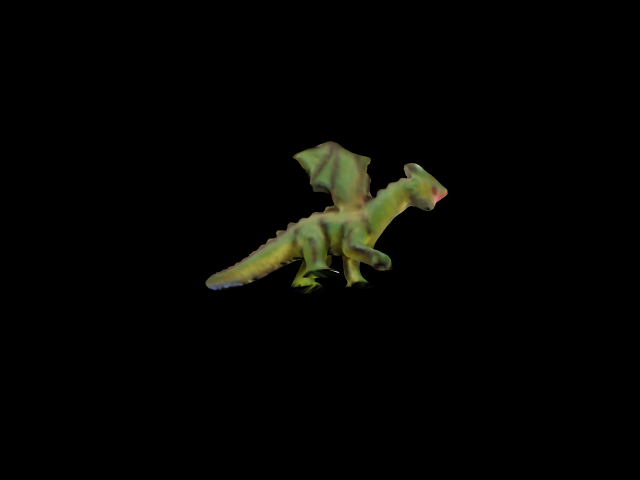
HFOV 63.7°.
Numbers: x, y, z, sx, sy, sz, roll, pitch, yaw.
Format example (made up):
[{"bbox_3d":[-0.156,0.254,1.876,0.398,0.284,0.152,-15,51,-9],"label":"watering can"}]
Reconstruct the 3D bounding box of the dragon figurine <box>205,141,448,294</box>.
[{"bbox_3d":[0.003,-0.043,0.850,0.410,0.246,0.120,-4,-19,12],"label":"dragon figurine"}]
